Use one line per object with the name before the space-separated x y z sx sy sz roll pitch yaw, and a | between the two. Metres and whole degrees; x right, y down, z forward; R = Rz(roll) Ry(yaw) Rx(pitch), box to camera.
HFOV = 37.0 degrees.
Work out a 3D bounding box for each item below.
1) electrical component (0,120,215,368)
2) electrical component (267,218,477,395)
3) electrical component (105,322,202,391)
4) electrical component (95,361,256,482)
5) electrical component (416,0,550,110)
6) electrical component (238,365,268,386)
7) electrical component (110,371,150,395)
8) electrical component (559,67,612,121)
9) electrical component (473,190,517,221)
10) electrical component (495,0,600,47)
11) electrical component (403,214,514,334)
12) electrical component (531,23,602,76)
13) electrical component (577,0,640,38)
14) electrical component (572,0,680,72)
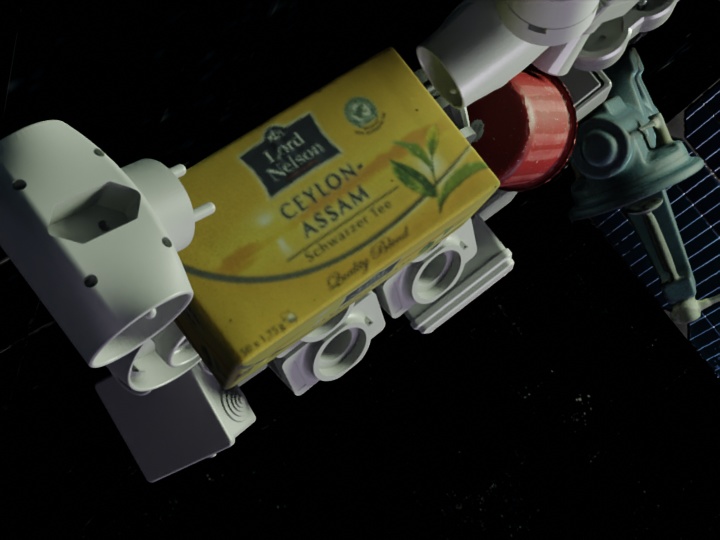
electrical component | -0.087 -0.016 0.387 0.079 0.077 0.043 -32 171 -42
electrical component | 0.000 0.000 0.811 0.186 0.060 0.105 -38 144 -14
electrical component | -0.120 0.024 0.649 0.099 0.064 0.099 -41 162 -16
electrical component | -0.139 0.101 0.821 0.100 0.099 0.048 -28 -177 27
electrical component | 0.074 -0.127 0.618 0.077 0.044 0.079 -37 173 -6
electrical component | -0.105 0.060 0.900 0.078 0.057 0.113 -34 172 -30
electrical component | -0.138 0.052 0.747 0.065 0.044 0.044 -38 175 -44
electrical component | 0.140 -0.134 0.841 0.096 0.061 0.061 -38 173 5
electrical component | 0.065 -0.048 1.043 0.186 0.060 0.105 -37 173 -8
electrical component | 0.100 -0.151 0.555 0.055 0.055 0.047 -37 170 -7
electrical component | 0.084 0.006 0.990 0.109 0.056 0.109 -38 173 4
electrical component | 0.140 -0.167 0.716 0.044 0.044 0.065 -31 166 -47
electrical component | 0.131 -0.165 0.643 0.077 0.047 0.066 -43 172 38
electrical component | 0.202 -0.197 0.778 0.138 0.052 0.074 -39 174 7
